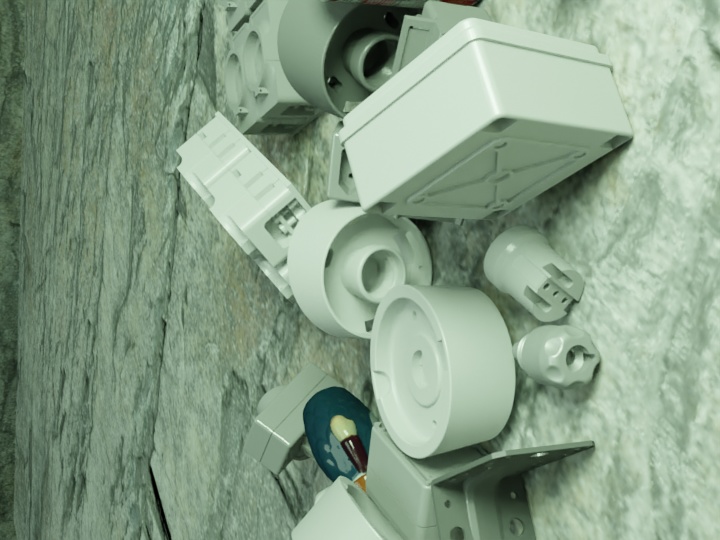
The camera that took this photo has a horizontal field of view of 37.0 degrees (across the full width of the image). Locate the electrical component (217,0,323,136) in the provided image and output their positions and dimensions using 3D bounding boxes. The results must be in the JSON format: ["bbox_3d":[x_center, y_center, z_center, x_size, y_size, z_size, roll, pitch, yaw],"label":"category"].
[{"bbox_3d":[-0.078,-0.221,0.939,0.105,0.060,0.186,158,107,-64],"label":"electrical component"}]

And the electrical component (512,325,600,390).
[{"bbox_3d":[0.105,0.048,0.604,0.061,0.035,0.035,-179,86,-68],"label":"electrical component"}]

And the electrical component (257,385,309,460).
[{"bbox_3d":[-0.060,0.140,0.971,0.065,0.044,0.044,49,137,46],"label":"electrical component"}]

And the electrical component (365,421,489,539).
[{"bbox_3d":[0.045,0.140,0.713,0.096,0.062,0.061,-139,50,-57],"label":"electrical component"}]

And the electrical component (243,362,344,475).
[{"bbox_3d":[-0.040,0.134,0.896,0.076,0.083,0.047,35,136,11],"label":"electrical component"}]

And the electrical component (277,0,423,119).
[{"bbox_3d":[0.000,-0.149,0.732,0.064,0.099,0.099,41,130,49],"label":"electrical component"}]

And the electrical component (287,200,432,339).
[{"bbox_3d":[0.000,0.000,0.756,0.064,0.099,0.099,7,100,59],"label":"electrical component"}]

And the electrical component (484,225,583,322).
[{"bbox_3d":[0.099,0.003,0.608,0.046,0.040,0.040,48,136,47],"label":"electrical component"}]

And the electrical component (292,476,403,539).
[{"bbox_3d":[0.002,0.194,0.699,0.108,0.060,0.108,47,179,1],"label":"electrical component"}]

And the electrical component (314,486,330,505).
[{"bbox_3d":[-0.010,0.195,0.863,0.062,0.043,0.043,167,98,-64],"label":"electrical component"}]

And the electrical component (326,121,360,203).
[{"bbox_3d":[0.014,-0.079,0.759,0.076,0.066,0.047,-77,-6,-69],"label":"electrical component"}]

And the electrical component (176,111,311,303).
[{"bbox_3d":[-0.084,-0.050,0.906,0.105,0.060,0.186,51,177,-35],"label":"electrical component"}]

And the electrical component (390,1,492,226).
[{"bbox_3d":[0.051,-0.097,0.660,0.063,0.079,0.121,-102,21,-55],"label":"electrical component"}]

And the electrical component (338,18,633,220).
[{"bbox_3d":[0.065,-0.073,0.561,0.109,0.109,0.056,-33,65,44],"label":"electrical component"}]

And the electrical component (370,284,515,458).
[{"bbox_3d":[0.057,0.061,0.679,0.108,0.060,0.108,176,90,-65],"label":"electrical component"}]
